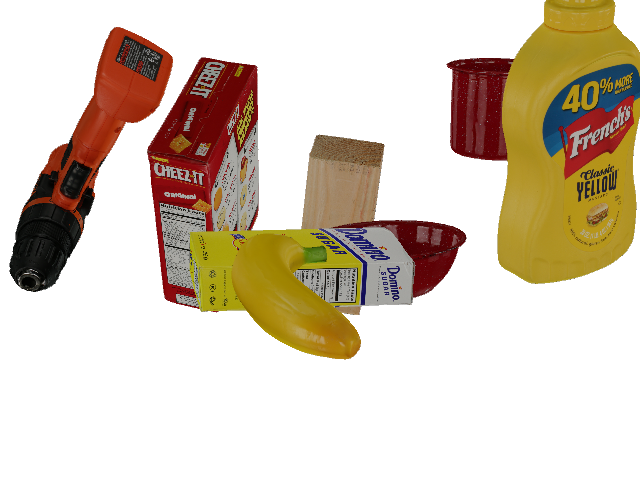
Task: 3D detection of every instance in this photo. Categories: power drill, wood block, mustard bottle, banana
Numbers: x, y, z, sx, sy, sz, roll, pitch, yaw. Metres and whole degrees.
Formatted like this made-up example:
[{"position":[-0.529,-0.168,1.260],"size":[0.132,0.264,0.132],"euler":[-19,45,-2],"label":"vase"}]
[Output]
[{"position":[-0.192,-0.068,0.871],"size":[0.057,0.188,0.184],"euler":[27,32,-19],"label":"power drill"},{"position":[0.023,-0.021,1.373],"size":[0.090,0.206,0.090],"euler":[8,25,3],"label":"wood block"},{"position":[0.156,-0.073,0.658],"size":[0.096,0.192,0.058],"euler":[-17,30,-24],"label":"mustard bottle"},{"position":[-0.021,0.027,0.669],"size":[0.069,0.037,0.198],"euler":[-3,17,-4],"label":"banana"}]

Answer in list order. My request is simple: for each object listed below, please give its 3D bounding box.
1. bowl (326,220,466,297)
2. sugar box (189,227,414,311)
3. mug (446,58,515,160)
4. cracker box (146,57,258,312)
[{"position":[0.069,0.023,1.087],"size":[0.162,0.055,0.162],"euler":[-3,13,1],"label":"bowl"},{"position":[-0.018,0.022,0.891],"size":[0.176,0.048,0.093],"euler":[-4,20,-11],"label":"sugar box"},{"position":[0.173,-0.120,0.977],"size":[0.117,0.081,0.093],"euler":[4,18,13],"label":"mug"},{"position":[-0.119,-0.057,1.123],"size":[0.072,0.214,0.164],"euler":[11,46,9],"label":"cracker box"}]
